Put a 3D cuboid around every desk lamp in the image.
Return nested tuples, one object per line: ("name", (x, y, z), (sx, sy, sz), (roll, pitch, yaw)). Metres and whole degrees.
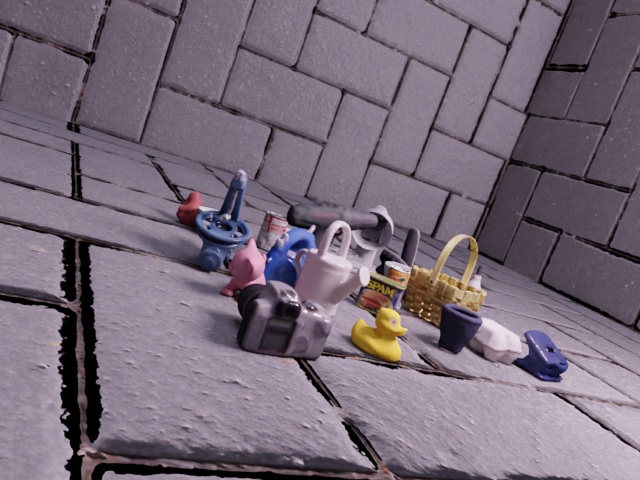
("desk lamp", (0.148, -0.002, 1.745), (0.118, 0.213, 0.203), (21, 9, 4))

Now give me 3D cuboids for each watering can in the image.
("watering can", (0.023, 0.056, 1.182), (0.172, 0.194, 0.101), (22, 9, 12))

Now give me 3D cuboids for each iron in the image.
("iron", (-0.072, 0.035, 1.264), (0.118, 0.141, 0.259), (23, 9, 15))

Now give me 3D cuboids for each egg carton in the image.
("egg carton", (0.400, 0.234, 1.361), (0.107, 0.069, 0.150), (15, 10, -30))

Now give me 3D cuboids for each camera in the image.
("camera", (-0.067, 0.115, 0.926), (0.144, 0.101, 0.136), (15, 10, -30))

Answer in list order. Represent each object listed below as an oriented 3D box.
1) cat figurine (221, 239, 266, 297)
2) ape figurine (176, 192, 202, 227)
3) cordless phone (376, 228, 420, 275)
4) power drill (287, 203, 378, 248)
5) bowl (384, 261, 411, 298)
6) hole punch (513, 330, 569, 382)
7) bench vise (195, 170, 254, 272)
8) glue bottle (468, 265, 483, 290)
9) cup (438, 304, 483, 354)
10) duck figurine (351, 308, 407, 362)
("cat figurine", (-0.132, 0.055, 1.085), (0.067, 0.118, 0.128), (22, 9, 14))
("ape figurine", (-0.344, -0.086, 1.543), (0.078, 0.092, 0.075), (12, 12, -44))
("cordless phone", (0.258, 0.043, 1.816), (0.094, 0.185, 0.147), (16, 10, -28))
("power drill", (0.013, 0.005, 1.418), (0.230, 0.208, 0.075), (17, 10, -23))
("bowl", (0.255, 0.126, 1.663), (0.167, 0.075, 0.167), (20, 9, -3))
("hole punch", (0.528, 0.272, 1.347), (0.109, 0.091, 0.100), (13, 11, -39))
("bench vise", (-0.210, -0.055, 1.241), (0.122, 0.220, 0.207), (16, 10, -23))
("glue bottle", (0.405, 0.149, 1.549), (0.037, 0.173, 0.078), (26, 11, 34))
("cup", (0.302, 0.198, 1.275), (0.091, 0.095, 0.118), (21, 9, 7))
("duck figurine", (0.114, 0.167, 1.068), (0.104, 0.086, 0.078), (25, 10, 27))
